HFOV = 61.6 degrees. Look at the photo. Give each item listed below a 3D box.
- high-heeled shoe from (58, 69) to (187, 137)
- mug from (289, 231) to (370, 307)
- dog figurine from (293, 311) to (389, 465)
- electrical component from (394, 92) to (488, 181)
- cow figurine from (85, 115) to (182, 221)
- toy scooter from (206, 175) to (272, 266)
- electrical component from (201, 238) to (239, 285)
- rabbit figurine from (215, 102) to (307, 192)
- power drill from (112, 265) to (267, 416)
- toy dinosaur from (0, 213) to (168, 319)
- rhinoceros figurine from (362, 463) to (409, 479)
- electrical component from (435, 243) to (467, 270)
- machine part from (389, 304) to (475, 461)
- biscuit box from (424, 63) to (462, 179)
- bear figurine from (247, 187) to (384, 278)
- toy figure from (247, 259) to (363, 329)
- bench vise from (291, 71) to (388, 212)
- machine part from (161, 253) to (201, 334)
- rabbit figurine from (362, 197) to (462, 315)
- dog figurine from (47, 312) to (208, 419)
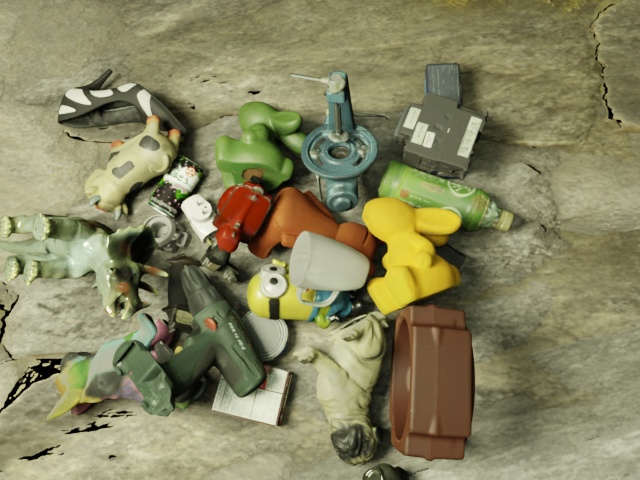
[{"bbox_3d":[-0.372,-0.221,0.993,0.249,0.086,0.145,36,83,18],"label":"high-heeled shoe"},{"bbox_3d":[0.015,0.049,0.797,0.107,0.081,0.109,11,96,-19],"label":"mug"},{"bbox_3d":[0.067,0.226,0.832,0.172,0.121,0.190,-30,89,0],"label":"dog figurine"},{"bbox_3d":[0.192,-0.171,0.875,0.134,0.058,0.115,22,77,12],"label":"electrical component"},{"bbox_3d":[-0.335,-0.118,0.943,0.195,0.085,0.127,-25,50,22],"label":"cow figurine"},{"bbox_3d":[-0.121,-0.050,0.850,0.075,0.184,0.135,29,116,-14],"label":"toy scooter"},{"bbox_3d":[-0.167,0.034,0.898,0.078,0.102,0.045,36,87,-10],"label":"electrical component"},{"bbox_3d":[-0.102,-0.181,0.939,0.159,0.121,0.170,-7,60,10],"label":"rabbit figurine"},{"bbox_3d":[-0.196,0.150,0.792,0.086,0.207,0.232,-44,78,26],"label":"power drill"},{"bbox_3d":[-0.405,0.013,0.893,0.405,0.192,0.131,14,96,46],"label":"toy dinosaur"},{"bbox_3d":[0.115,0.415,0.759,0.073,0.112,0.190,-15,66,-1],"label":"rhinoceros figurine"},{"bbox_3d":[0.182,0.010,0.894,0.119,0.047,0.075,28,80,11],"label":"electrical component"},{"bbox_3d":[0.155,0.200,0.765,0.087,0.201,0.201,4,75,2],"label":"machine part"},{"bbox_3d":[0.218,-0.209,0.944,0.063,0.059,0.202,0,75,6],"label":"biscuit box"},{"bbox_3d":[0.000,-0.004,0.894,0.196,0.132,0.120,29,54,-14],"label":"bear figurine"},{"bbox_3d":[-0.026,0.094,0.857,0.180,0.082,0.089,13,105,-18],"label":"toy figure"},{"bbox_3d":[0.033,-0.175,0.850,0.129,0.240,0.224,6,56,10],"label":"bench vise"},{"bbox_3d":[-0.226,0.092,0.902,0.039,0.084,0.139,-29,60,35],"label":"machine part"},{"bbox_3d":[0.135,0.006,0.809,0.162,0.121,0.173,-24,75,-11],"label":"rabbit figurine"},{"bbox_3d":[-0.315,0.229,0.854,0.219,0.108,0.191,-39,78,-1],"label":"dog figurine"}]
